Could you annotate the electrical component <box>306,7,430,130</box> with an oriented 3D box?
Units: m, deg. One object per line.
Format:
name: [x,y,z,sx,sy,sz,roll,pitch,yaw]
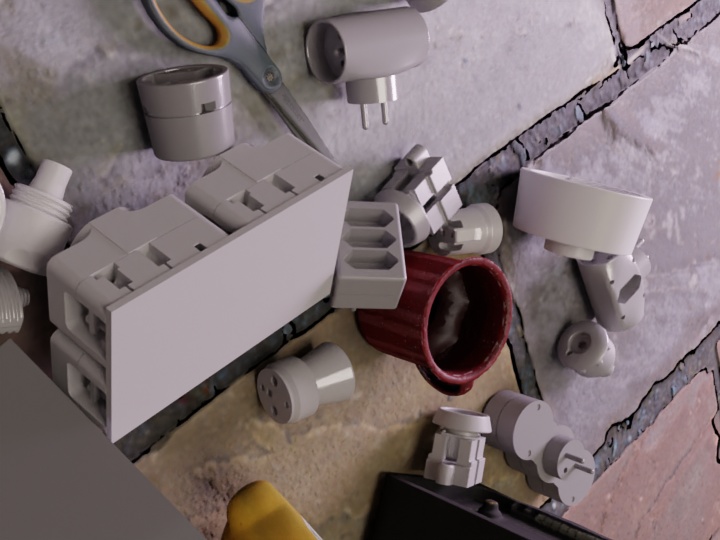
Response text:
electrical component: [0.007,-0.138,0.744,0.077,0.043,0.079,-19,112,-37]

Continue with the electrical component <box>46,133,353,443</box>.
electrical component: [-0.094,0.003,0.637,0.186,0.060,0.105,-34,149,-39]

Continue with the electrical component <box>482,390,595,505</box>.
electrical component: [0.169,0.159,0.932,0.138,0.074,0.052,47,69,-37]

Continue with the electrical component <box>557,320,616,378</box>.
electrical component: [0.210,0.077,0.971,0.062,0.048,0.048,39,73,-46]

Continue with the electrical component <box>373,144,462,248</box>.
electrical component: [0.040,-0.049,0.791,0.055,0.048,0.066,-48,127,-32]

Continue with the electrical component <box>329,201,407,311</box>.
electrical component: [0.000,0.000,0.757,0.047,0.076,0.065,2,56,-10]

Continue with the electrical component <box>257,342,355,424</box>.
electrical component: [-0.038,0.079,0.752,0.055,0.045,0.045,-19,112,-37]

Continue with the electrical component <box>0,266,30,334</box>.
electrical component: [-0.219,0.018,0.581,0.081,0.043,0.043,-4,102,-41]

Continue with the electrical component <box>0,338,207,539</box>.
electrical component: [-0.169,0.145,0.591,0.186,0.060,0.105,47,65,-3]

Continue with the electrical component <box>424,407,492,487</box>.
electrical component: [0.079,0.141,0.865,0.066,0.048,0.055,11,88,-68]

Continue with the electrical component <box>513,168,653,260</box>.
electrical component: [0.176,-0.042,0.875,0.108,0.108,0.060,4,103,-42]

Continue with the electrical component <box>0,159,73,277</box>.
electrical component: [-0.182,-0.031,0.603,0.043,0.043,0.062,28,80,-41]

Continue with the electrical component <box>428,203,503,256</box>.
electrical component: [0.081,-0.030,0.837,0.046,0.040,0.040,-9,105,-33]

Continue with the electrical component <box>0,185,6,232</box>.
electrical component: [-0.222,-0.034,0.564,0.055,0.047,0.055,-11,107,-40]

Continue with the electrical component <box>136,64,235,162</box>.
electrical component: [-0.104,-0.095,0.650,0.055,0.055,0.047,-24,118,-36]

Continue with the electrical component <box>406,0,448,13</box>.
electrical component: [0.038,-0.217,0.755,0.040,0.040,0.078,-56,129,-17]

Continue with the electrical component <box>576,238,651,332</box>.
electrical component: [0.238,0.003,0.977,0.079,0.043,0.077,-41,124,-27]
